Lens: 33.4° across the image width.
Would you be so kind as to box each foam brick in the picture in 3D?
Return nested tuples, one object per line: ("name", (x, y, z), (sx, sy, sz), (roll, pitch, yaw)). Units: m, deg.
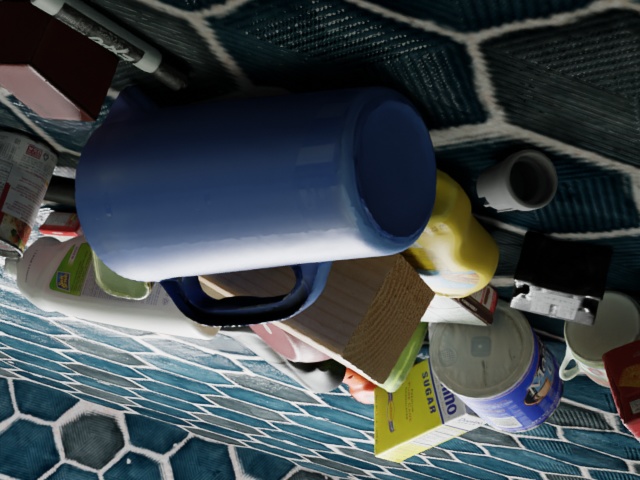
("foam brick", (-0.186, -0.122, 0.731), (0.053, 0.051, 0.078), (8, 161, 27))

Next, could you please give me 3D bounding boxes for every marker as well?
("marker", (-0.134, -0.133, 0.705), (0.121, 0.020, 0.020), (30, 158, -36))

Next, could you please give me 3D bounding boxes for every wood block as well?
("wood block", (-0.024, 0.025, 0.869), (0.206, 0.090, 0.090), (27, 172, 32))

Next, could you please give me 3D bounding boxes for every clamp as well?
("clamp", (-0.200, -0.033, 1.031), (0.172, 0.039, 0.120), (3, 161, 35))

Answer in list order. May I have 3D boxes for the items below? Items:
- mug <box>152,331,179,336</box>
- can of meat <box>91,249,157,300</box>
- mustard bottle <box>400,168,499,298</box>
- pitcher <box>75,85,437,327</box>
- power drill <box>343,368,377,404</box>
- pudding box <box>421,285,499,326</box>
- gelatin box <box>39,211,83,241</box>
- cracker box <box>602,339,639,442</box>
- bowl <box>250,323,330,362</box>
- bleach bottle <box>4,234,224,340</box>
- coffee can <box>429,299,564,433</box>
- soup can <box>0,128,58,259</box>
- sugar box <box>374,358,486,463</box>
("mug", (-0.171, 0.063, 1.223), (0.117, 0.081, 0.093), (23, 161, -21))
("can of meat", (-0.156, -0.011, 0.922), (0.057, 0.083, 0.102), (13, 133, 12))
("mustard bottle", (0.090, 0.002, 0.848), (0.096, 0.058, 0.191), (9, 161, 29))
("pitcher", (-0.042, -0.029, 0.747), (0.243, 0.145, 0.149), (-3, 152, 39))
("power drill", (0.046, 0.153, 1.351), (0.185, 0.057, 0.187), (-5, 151, 44))
("pudding box", (0.099, 0.048, 1.015), (0.114, 0.039, 0.089), (2, 158, 41))
("gelatin box", (-0.254, 0.006, 1.174), (0.073, 0.030, 0.089), (4, 145, 45))
("cracker box", (0.345, 0.126, 0.888), (0.164, 0.072, 0.213), (-24, 145, 18))
("bowl", (-0.035, 0.068, 1.050), (0.162, 0.055, 0.162), (40, 160, 18))
("bleach bottle", (-0.203, 0.031, 1.042), (0.251, 0.102, 0.068), (7, 157, 28))
("coffee can", (0.181, 0.128, 1.078), (0.103, 0.103, 0.140), (6, 160, 28))
("soup can", (-0.287, -0.043, 0.972), (0.068, 0.102, 0.068), (14, 162, 5))
("sugar box", (0.128, 0.190, 1.246), (0.048, 0.093, 0.177), (16, 146, -25))
